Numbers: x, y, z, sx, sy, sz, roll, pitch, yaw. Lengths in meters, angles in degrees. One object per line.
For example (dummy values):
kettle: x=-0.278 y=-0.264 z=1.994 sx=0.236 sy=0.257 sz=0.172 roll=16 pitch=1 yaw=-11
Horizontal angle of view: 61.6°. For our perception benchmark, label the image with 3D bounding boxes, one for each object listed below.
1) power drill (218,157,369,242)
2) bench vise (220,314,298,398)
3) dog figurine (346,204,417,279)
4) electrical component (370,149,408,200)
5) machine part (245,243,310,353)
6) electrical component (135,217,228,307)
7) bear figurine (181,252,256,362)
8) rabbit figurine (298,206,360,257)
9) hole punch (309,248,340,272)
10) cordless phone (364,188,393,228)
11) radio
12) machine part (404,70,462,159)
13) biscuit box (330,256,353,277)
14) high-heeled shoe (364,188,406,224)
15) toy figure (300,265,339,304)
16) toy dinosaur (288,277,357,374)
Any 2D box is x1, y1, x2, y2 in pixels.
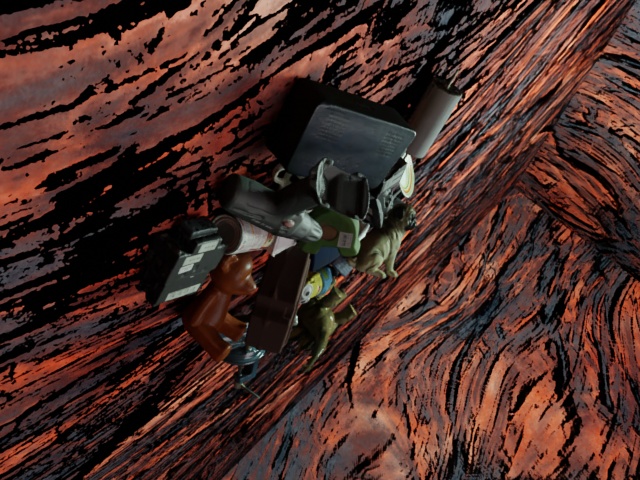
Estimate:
power drill: x=-0.023 y=-0.055 z=0.835 sx=0.232 sy=0.207 sz=0.086 roll=21 pitch=73 yaw=-40
bench vise: x=-0.160 y=0.246 z=1.265 sx=0.223 sy=0.129 sz=0.240 roll=-17 pitch=129 yaw=-44
dog figurine: x=0.157 y=-0.011 z=1.377 sx=0.172 sy=0.121 sz=0.190 roll=-1 pitch=113 yaw=-56
electrical component: x=0.148 y=-0.146 z=1.120 sx=0.119 sy=0.048 sz=0.074 roll=-34 pitch=160 yaw=-28
machine part: x=-0.084 y=0.114 z=1.106 sx=0.200 sy=0.087 sz=0.201 roll=110 pitch=-3 yaw=-52
electrical component: x=-0.209 y=0.028 z=0.828 sx=0.134 sy=0.058 sz=0.115 roll=-56 pitch=162 yaw=24
bear figurine: x=-0.165 y=0.103 z=0.985 sx=0.196 sy=0.132 sz=0.120 roll=-49 pitch=-179 yaw=21
rabbit figurine: x=0.016 y=-0.073 z=1.052 sx=0.170 sy=0.121 sz=0.158 roll=-88 pitch=176 yaw=-52
hole punch: x=-0.002 y=-0.004 z=1.194 sx=0.142 sy=0.092 sz=0.115 roll=-25 pitch=148 yaw=-42
cordless phone: x=0.156 y=-0.136 z=1.324 sx=0.184 sy=0.089 sz=0.146 roll=-56 pitch=162 yaw=-12
radio: x=0.035 y=-0.161 z=0.862 sx=0.229 sy=0.073 sz=0.131 roll=5 pitch=129 yaw=-43
machine part: x=0.243 y=-0.272 z=1.208 sx=0.079 sy=0.079 sz=0.243 roll=-26 pitch=151 yaw=-49
biscuit box: x=0.052 y=0.045 z=1.460 sx=0.063 sy=0.059 sz=0.202 roll=-46 pitch=162 yaw=-2
high-heeled shoe: x=0.186 y=-0.064 z=1.517 sx=0.145 sy=0.086 sz=0.248 roll=-43 pitch=157 yaw=-6
toy figure: x=-0.030 y=0.106 z=1.349 sx=0.180 sy=0.089 sz=0.082 roll=-24 pitch=124 yaw=-54
toy dinosaur: x=-0.006 y=0.214 z=1.433 sx=0.198 sy=0.105 sz=0.471 roll=-39 pitch=-171 yaw=5
